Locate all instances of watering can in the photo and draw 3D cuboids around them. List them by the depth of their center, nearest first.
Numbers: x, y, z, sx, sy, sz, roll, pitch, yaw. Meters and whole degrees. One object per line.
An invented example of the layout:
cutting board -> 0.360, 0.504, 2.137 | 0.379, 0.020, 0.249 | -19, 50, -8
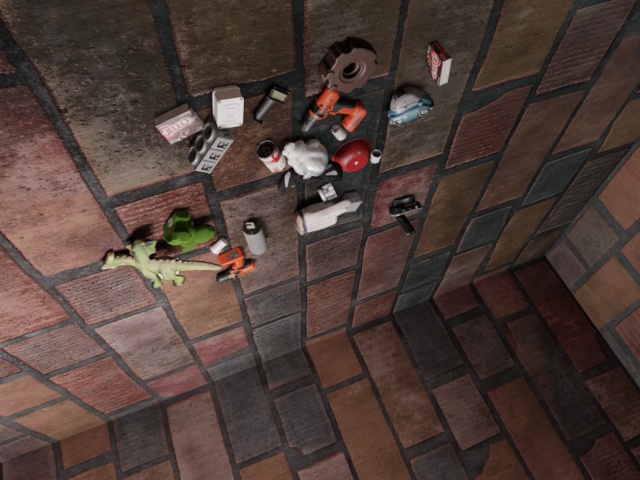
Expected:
watering can -> 0.006, -0.104, 2.057 | 0.225, 0.104, 0.345 | -19, 177, -9

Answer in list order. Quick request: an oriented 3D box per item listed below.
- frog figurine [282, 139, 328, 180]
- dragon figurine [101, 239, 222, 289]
frog figurine -> -0.047, -0.290, 1.755 | 0.138, 0.124, 0.157 | -57, 142, -9
dragon figurine -> -0.588, 0.070, 1.870 | 0.410, 0.125, 0.238 | -9, 150, 8
